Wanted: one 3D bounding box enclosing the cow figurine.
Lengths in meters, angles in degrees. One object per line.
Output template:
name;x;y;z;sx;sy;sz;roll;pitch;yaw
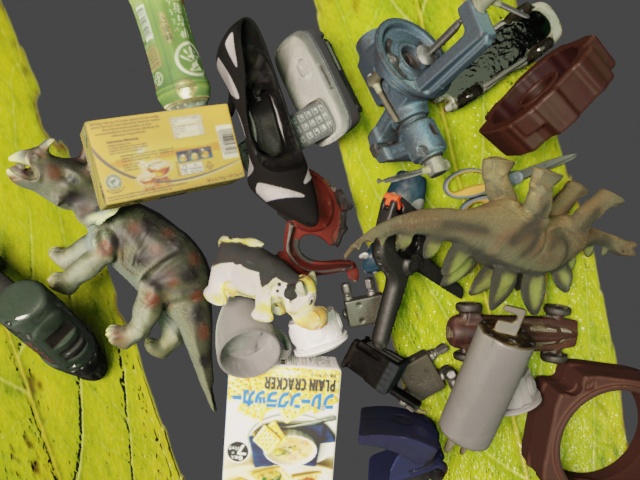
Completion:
cow figurine;-0.062;0.054;0.699;0.167;0.068;0.098;17;100;10

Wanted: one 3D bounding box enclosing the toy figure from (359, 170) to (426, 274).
toy figure;0.103;-0.021;0.760;0.064;0.058;0.154;19;93;-26

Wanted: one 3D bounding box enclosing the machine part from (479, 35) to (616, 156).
machine part;0.294;-0.184;0.704;0.056;0.179;0.179;43;92;-9

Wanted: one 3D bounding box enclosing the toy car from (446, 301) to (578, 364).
toy car;0.288;0.138;0.796;0.202;0.053;0.089;3;93;-3

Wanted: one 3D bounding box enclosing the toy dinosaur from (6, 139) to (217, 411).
toy dinosaur;-0.229;0.034;0.724;0.192;0.131;0.404;-45;103;2

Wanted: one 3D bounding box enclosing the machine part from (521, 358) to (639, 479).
machine part;0.421;0.290;0.804;0.201;0.087;0.200;9;96;-3

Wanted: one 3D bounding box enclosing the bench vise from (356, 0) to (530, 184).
bench vise;0.135;-0.201;0.669;0.129;0.240;0.223;-2;68;-32

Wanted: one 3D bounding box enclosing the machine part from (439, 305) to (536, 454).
machine part;0.225;0.196;0.730;0.079;0.079;0.243;14;109;-5

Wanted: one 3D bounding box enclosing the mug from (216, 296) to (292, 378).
mug;-0.094;0.124;0.741;0.109;0.107;0.080;11;116;-26

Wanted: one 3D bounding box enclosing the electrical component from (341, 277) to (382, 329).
electrical component;0.065;0.103;0.792;0.063;0.021;0.094;-13;98;-2

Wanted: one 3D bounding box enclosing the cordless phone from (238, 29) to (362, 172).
cordless phone;-0.047;-0.182;0.733;0.184;0.089;0.146;-25;98;18

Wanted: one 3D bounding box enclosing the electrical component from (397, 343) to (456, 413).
electrical component;0.157;0.208;0.797;0.102;0.045;0.078;-23;99;-1

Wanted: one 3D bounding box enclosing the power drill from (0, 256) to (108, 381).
power drill;-0.385;0.096;0.701;0.207;0.231;0.086;38;65;14

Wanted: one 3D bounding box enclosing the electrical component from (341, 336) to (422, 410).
electrical component;0.095;0.186;0.756;0.119;0.074;0.047;29;95;24

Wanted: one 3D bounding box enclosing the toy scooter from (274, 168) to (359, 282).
toy scooter;-0.002;-0.002;0.750;0.135;0.075;0.183;12;99;-4

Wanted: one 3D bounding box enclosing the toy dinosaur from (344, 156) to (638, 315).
toy dinosaur;0.255;-0.005;0.722;0.471;0.105;0.198;10;100;-22

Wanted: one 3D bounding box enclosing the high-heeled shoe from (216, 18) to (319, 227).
high-heeled shoe;-0.052;-0.144;0.651;0.086;0.145;0.249;-22;65;-35

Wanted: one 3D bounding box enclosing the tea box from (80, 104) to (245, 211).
tea box;-0.188;-0.101;0.648;0.170;0.068;0.098;-14;93;-27

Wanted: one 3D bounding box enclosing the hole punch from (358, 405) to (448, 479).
hole punch;0.112;0.285;0.764;0.116;0.142;0.092;-18;89;7

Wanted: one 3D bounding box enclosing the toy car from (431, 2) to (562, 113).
toy car;0.239;-0.254;0.748;0.202;0.056;0.073;-33;92;3
